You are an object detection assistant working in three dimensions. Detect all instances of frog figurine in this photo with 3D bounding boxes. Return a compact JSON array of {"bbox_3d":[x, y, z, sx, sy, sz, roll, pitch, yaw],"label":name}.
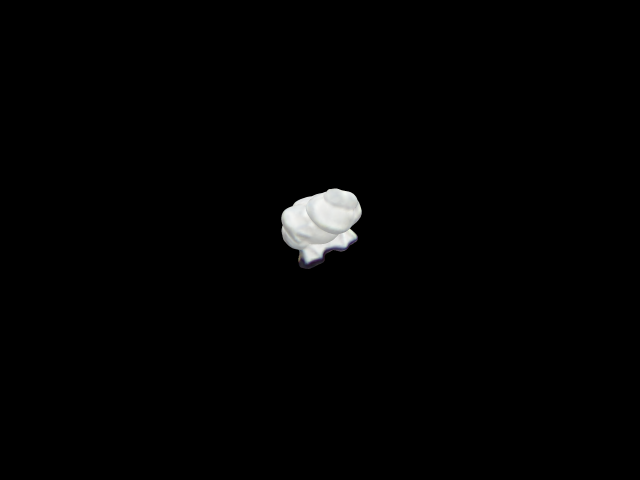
[{"bbox_3d":[0.003,-0.043,0.850,0.137,0.125,0.156,-10,-34,-7],"label":"frog figurine"}]
